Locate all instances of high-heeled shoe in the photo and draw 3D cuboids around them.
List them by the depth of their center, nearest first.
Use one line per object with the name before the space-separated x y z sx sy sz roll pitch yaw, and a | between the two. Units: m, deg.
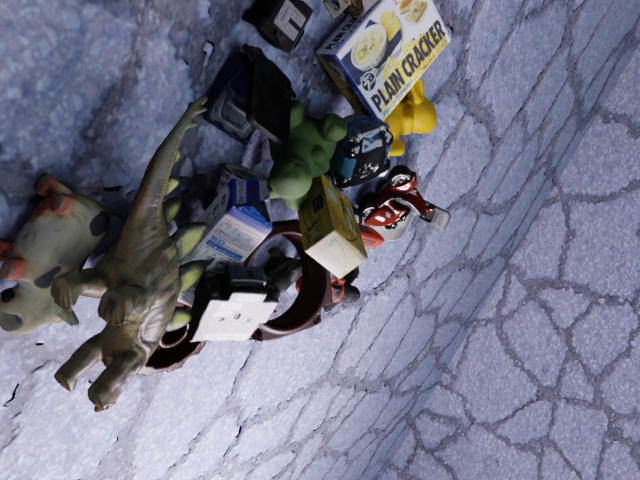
high-heeled shoe | 0.045 0.047 1.209 0.145 0.086 0.248 24 81 -80

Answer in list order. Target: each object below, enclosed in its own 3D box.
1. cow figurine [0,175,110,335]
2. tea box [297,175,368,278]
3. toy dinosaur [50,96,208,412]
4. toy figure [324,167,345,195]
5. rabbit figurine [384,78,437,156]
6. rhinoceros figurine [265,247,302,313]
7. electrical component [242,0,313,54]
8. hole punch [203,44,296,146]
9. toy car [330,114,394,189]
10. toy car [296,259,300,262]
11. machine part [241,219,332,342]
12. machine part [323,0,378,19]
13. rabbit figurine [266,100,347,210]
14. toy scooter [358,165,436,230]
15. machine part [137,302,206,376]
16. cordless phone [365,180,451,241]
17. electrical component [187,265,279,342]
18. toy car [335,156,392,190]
cow figurine | -0.335 0.031 0.672 0.195 0.086 0.127 -57 144 -1
tea box | 0.016 -0.028 0.938 0.068 0.170 0.098 -36 126 21
toy dinosaur | -0.231 0.048 0.685 0.198 0.105 0.470 -44 159 -60
toy figure | 0.010 -0.094 1.033 0.064 0.058 0.154 -25 128 18
rabbit figurine | 0.158 -0.253 1.072 0.173 0.122 0.162 -9 106 -27
rhinoceros figurine | -0.113 0.103 1.078 0.190 0.073 0.112 -47 160 -18
electrical component | -0.050 -0.314 0.780 0.075 0.048 0.119 -57 149 3
hole punch | -0.102 -0.204 0.791 0.142 0.092 0.115 26 67 -57
toy car | 0.063 -0.168 0.957 0.109 0.103 0.161 -23 157 -12
toy car | -0.002 -0.003 1.144 0.089 0.053 0.202 -7 126 -31
machine part | -0.078 0.070 0.971 0.201 0.087 0.200 -11 100 -35
machine part | 0.094 -0.432 0.842 0.243 0.079 0.079 -49 149 -14
rabbit figurine | -0.047 -0.124 0.870 0.170 0.121 0.159 -72 -170 -48
toy scooter | 0.178 -0.079 1.207 0.184 0.135 0.075 -46 -160 43
machine part | -0.259 0.149 0.920 0.179 0.056 0.179 -35 144 -30
cordless phone | 0.211 -0.048 1.278 0.088 0.184 0.146 -12 128 -57
electrical component | -0.131 0.096 0.814 0.115 0.058 0.134 6 132 -34
toy car | 0.084 -0.155 1.117 0.202 0.056 0.073 -26 139 -42
